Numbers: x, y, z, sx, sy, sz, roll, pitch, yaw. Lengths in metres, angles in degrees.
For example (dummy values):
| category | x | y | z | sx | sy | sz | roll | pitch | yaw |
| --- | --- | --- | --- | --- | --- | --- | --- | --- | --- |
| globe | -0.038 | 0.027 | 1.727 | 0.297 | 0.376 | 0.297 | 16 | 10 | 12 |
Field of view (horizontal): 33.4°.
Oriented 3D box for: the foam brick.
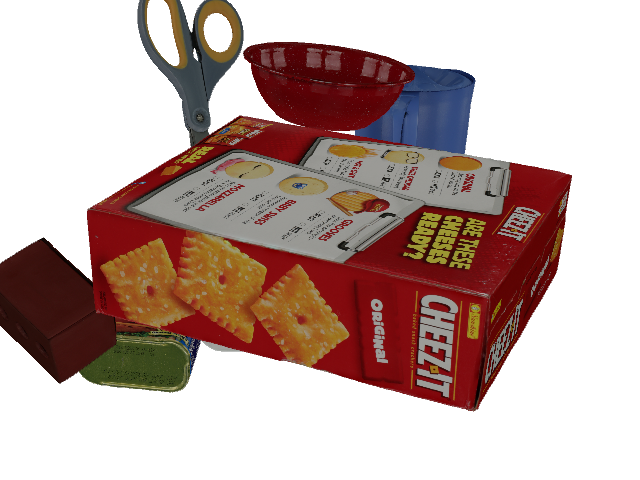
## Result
| category | x | y | z | sx | sy | sz | roll | pitch | yaw |
| --- | --- | --- | --- | --- | --- | --- | --- | --- | --- |
| foam brick | -0.183 | 0.048 | 0.727 | 0.078 | 0.053 | 0.051 | 37 | 55 | 25 |

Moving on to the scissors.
| category | x | y | z | sx | sy | sz | roll | pitch | yaw |
| --- | --- | --- | --- | --- | --- | --- | --- | --- | --- |
| scissors | -0.083 | -0.106 | 0.835 | 0.096 | 0.202 | 0.016 | -22 | 3 | -33 |

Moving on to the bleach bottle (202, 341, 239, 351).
| category | x | y | z | sx | sy | sz | roll | pitch | yaw |
| --- | --- | --- | --- | --- | --- | --- | --- | --- | --- |
| bleach bottle | -0.075 | -0.004 | 1.190 | 0.102 | 0.251 | 0.068 | -1 | 17 | -31 |

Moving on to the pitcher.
| category | x | y | z | sx | sy | sz | roll | pitch | yaw |
| --- | --- | --- | --- | --- | --- | --- | --- | --- | --- |
| pitcher | 0.096 | -0.070 | 1.200 | 0.149 | 0.243 | 0.145 | -11 | 25 | -28 |

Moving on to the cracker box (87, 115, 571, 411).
| category | x | y | z | sx | sy | sz | roll | pitch | yaw |
| --- | --- | --- | --- | --- | --- | --- | --- | --- | --- |
| cracker box | 0.009 | 0.002 | 0.578 | 0.214 | 0.072 | 0.164 | 13 | 28 | 22 |

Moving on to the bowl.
| category | x | y | z | sx | sy | sz | roll | pitch | yaw |
| --- | --- | --- | --- | --- | --- | --- | --- | --- | --- |
| bowl | 0.005 | -0.142 | 1.001 | 0.162 | 0.055 | 0.162 | 7 | 22 | -3 |

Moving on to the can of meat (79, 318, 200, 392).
| category | x | y | z | sx | sy | sz | roll | pitch | yaw |
| --- | --- | --- | --- | --- | --- | --- | --- | --- | --- |
| can of meat | -0.153 | 0.083 | 0.922 | 0.102 | 0.057 | 0.084 | 5 | 29 | 2 |
